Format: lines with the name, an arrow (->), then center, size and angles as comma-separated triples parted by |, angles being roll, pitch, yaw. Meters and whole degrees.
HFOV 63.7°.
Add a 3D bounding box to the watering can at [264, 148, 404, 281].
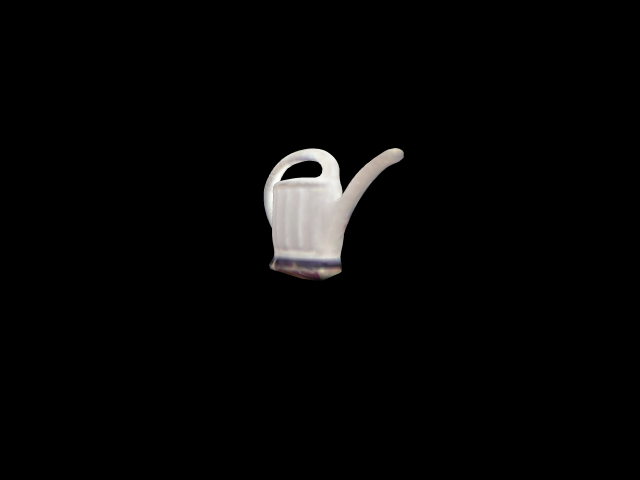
watering can -> 0.003, -0.043, 0.850 | 0.104, 0.224, 0.347 | 0, 2, -37
